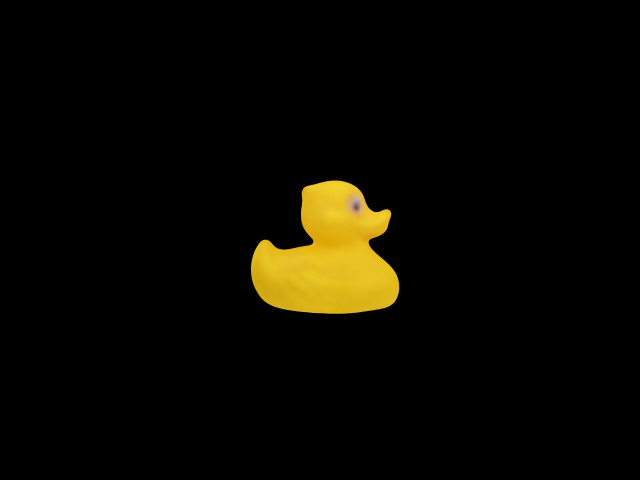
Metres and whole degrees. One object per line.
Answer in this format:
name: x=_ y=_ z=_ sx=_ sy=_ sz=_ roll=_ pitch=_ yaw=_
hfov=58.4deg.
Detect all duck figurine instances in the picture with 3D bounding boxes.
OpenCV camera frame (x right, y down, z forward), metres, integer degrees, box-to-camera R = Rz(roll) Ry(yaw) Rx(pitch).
duck figurine: x=0.004 y=0.001 z=0.400 sx=0.104 sy=0.086 sz=0.077 roll=0 pitch=11 yaw=3
